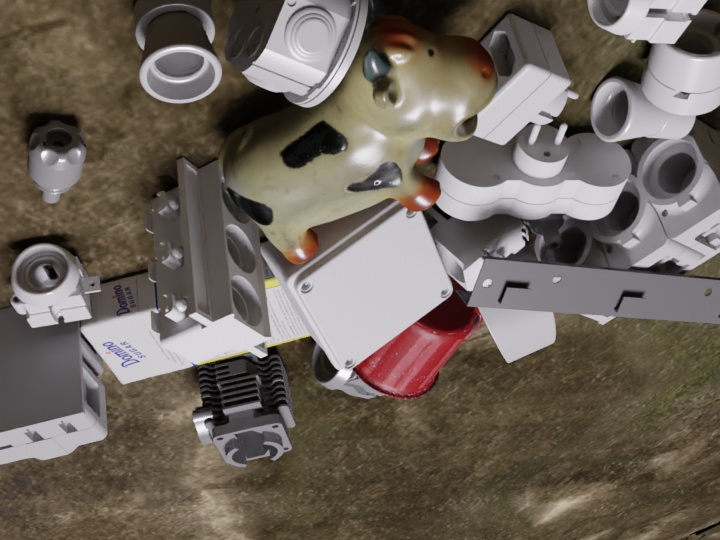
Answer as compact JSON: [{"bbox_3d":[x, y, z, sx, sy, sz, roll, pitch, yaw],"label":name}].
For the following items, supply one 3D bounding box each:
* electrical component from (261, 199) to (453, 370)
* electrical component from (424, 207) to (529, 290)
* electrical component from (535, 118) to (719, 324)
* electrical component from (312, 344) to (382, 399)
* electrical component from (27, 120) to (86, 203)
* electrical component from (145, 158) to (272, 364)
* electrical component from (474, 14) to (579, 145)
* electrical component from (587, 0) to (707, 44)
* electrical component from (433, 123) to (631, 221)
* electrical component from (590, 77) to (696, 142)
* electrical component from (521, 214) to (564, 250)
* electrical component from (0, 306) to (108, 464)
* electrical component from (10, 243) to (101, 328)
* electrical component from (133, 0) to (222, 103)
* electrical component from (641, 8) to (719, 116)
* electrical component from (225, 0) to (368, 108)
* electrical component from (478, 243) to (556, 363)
[{"bbox_3d":[0.000,0.000,0.779,0.109,0.056,0.108,-36,135,-9],"label":"electrical component"},{"bbox_3d":[0.088,-0.022,0.811,0.064,0.081,0.042,-39,150,-12],"label":"electrical component"},{"bbox_3d":[0.210,-0.038,0.810,0.062,0.089,0.150,19,136,-39],"label":"electrical component"},{"bbox_3d":[-0.005,0.080,0.945,0.057,0.058,0.078,17,157,-33],"label":"electrical component"},{"bbox_3d":[-0.194,-0.065,0.682,0.035,0.035,0.061,1,147,-21],"label":"electrical component"},{"bbox_3d":[-0.104,-0.003,0.726,0.063,0.121,0.079,-24,146,21],"label":"electrical component"},{"bbox_3d":[0.108,-0.117,0.695,0.077,0.047,0.066,13,140,-35],"label":"electrical component"},{"bbox_3d":[0.171,-0.165,0.646,0.055,0.048,0.066,-4,147,-26],"label":"electrical component"},{"bbox_3d":[0.124,-0.077,0.752,0.138,0.052,0.073,-1,144,-10],"label":"electrical component"},{"bbox_3d":[0.199,-0.109,0.745,0.065,0.044,0.044,0,146,-27],"label":"electrical component"},{"bbox_3d":[0.137,-0.043,0.804,0.035,0.061,0.035,-9,147,-6],"label":"electrical component"},{"bbox_3d":[-0.294,0.097,0.828,0.186,0.105,0.060,-14,148,2],"label":"electrical component"},{"bbox_3d":[-0.224,0.011,0.779,0.066,0.048,0.055,-9,155,-5],"label":"electrical component"},{"bbox_3d":[-0.102,-0.127,0.598,0.045,0.055,0.045,-9,147,-6],"label":"electrical component"},{"bbox_3d":[0.214,-0.136,0.697,0.055,0.055,0.047,-10,144,-5],"label":"electrical component"},{"bbox_3d":[-0.035,-0.134,0.590,0.051,0.080,0.080,17,137,-30],"label":"electrical component"},{"bbox_3d":[0.117,0.024,0.869,0.064,0.099,0.099,-17,148,-3],"label":"electrical component"}]
